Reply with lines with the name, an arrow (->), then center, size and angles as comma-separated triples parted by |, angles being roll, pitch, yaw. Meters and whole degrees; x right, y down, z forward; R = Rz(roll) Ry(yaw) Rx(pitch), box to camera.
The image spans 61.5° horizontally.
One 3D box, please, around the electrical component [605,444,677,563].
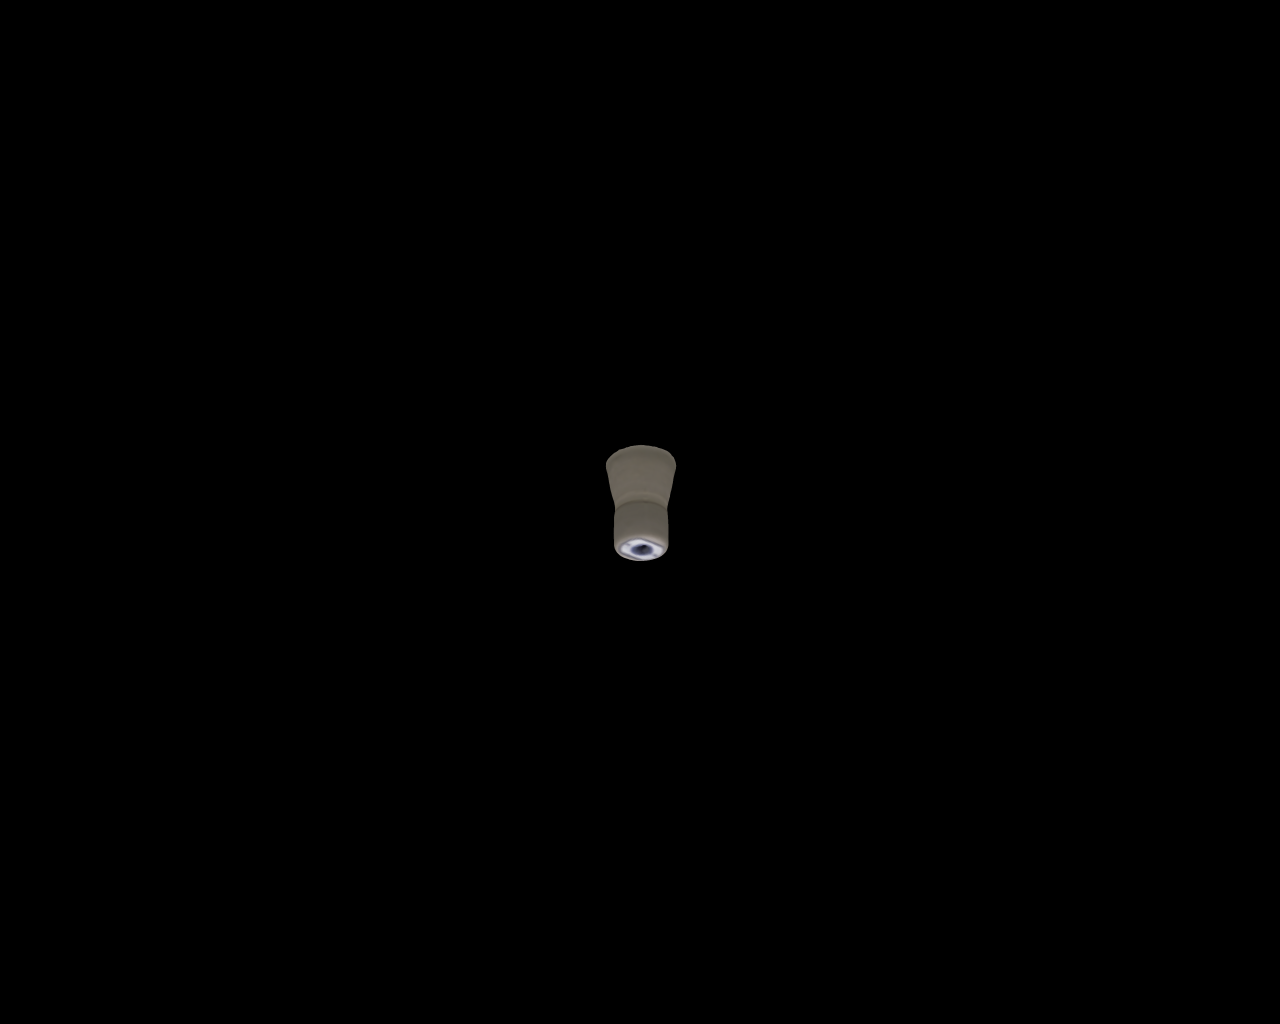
electrical component -> 0.001, -0.003, 0.650 | 0.044, 0.065, 0.044 | 0, -31, 0
